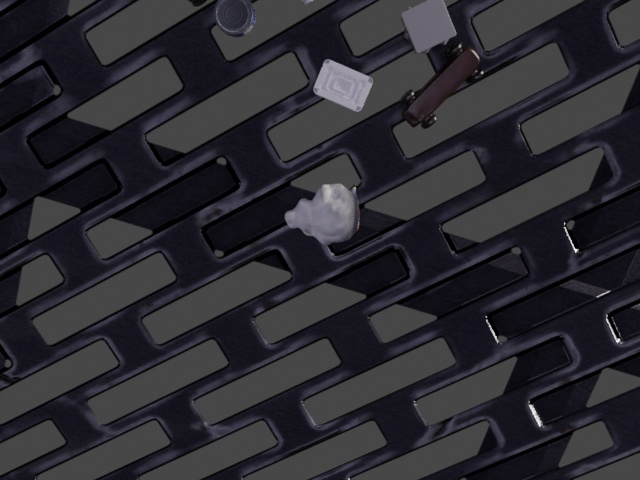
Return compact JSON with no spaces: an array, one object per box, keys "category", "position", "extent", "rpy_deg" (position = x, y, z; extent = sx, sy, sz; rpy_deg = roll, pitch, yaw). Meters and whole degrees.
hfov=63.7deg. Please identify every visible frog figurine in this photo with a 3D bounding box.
[{"category":"frog figurine","position":[0.003,-0.057,1.132],"extent":[0.159,0.125,0.134],"rpy_deg":[-2,123,-8]}]
